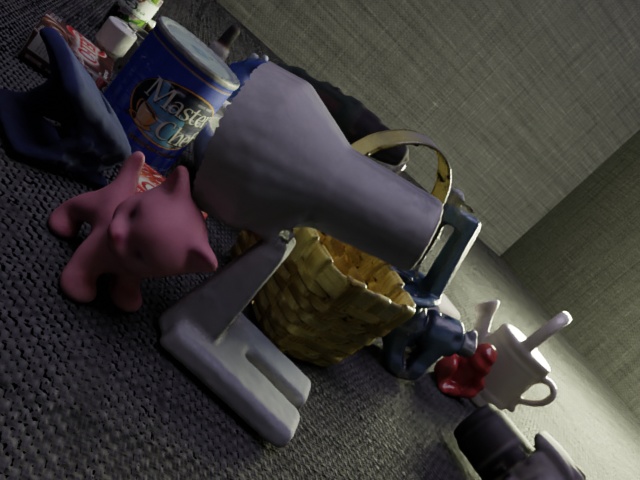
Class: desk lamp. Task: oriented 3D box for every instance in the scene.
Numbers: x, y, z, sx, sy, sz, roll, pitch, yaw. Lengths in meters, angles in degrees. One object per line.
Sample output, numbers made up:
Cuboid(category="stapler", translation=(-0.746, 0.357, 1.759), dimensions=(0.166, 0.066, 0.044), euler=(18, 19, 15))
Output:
Cuboid(category="desk lamp", translation=(-0.026, 0.006, 0.438), dimensions=(0.203, 0.213, 0.118), euler=(44, 15, -3))

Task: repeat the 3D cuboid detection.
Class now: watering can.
Cuboid(category="watering can", translation=(0.305, 0.172, 0.895), dimensions=(0.173, 0.194, 0.101), euler=(45, 15, 2))

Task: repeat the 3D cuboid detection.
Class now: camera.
Cuboid(category="camera", translation=(0.232, 0.256, 0.665), dimensions=(0.136, 0.100, 0.144), euler=(53, 17, 29))

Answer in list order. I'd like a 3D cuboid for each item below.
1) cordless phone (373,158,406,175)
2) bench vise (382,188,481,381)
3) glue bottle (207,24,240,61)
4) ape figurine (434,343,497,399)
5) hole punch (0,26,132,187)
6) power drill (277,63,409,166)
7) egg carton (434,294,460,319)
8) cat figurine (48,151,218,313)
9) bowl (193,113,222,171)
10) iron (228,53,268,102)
Cuboid(category="cordless phone", translation=(0.079, -0.052, 0.915), dimensions=(0.094, 0.185, 0.147), euler=(24, 25, -52))
Cuboid(category="bench vise", translation=(0.131, 0.051, 0.714), dimensions=(0.208, 0.219, 0.121), euler=(35, 17, -30))
Cuboid(category="glue bottle", translation=(-0.156, -0.195, 0.708), dimensions=(0.078, 0.173, 0.037), euler=(35, 18, -33))
Cuboid(category="ape figurine", translation=(0.215, 0.184, 0.828), dimensions=(0.078, 0.092, 0.076), euler=(44, 15, -2))
Cuboid(category="hole punch", translation=(-0.215, -0.118, 0.509), dimensions=(0.101, 0.091, 0.108), euler=(23, 26, -53))
Cuboid(category="power drill", translation=(-0.017, -0.131, 0.831), dimensions=(0.229, 0.208, 0.076), euler=(45, 15, 2))
Cuboid(category="egg carton", translation=(0.163, 0.108, 0.933), dimensions=(0.151, 0.069, 0.107), euler=(21, 27, -55))
Cuboid(category="cat figurine", translation=(-0.127, -0.012, 0.408), dimensions=(0.067, 0.117, 0.127), euler=(26, 23, -49))
Cuboid(category="bowl", translation=(-0.102, -0.080, 0.733), dimensions=(0.168, 0.074, 0.167), euler=(41, 16, -14))
Cuboid(category="iron", translation=(-0.107, -0.287, 1.135), dimensions=(0.258, 0.141, 0.119), euler=(47, 15, 9))
